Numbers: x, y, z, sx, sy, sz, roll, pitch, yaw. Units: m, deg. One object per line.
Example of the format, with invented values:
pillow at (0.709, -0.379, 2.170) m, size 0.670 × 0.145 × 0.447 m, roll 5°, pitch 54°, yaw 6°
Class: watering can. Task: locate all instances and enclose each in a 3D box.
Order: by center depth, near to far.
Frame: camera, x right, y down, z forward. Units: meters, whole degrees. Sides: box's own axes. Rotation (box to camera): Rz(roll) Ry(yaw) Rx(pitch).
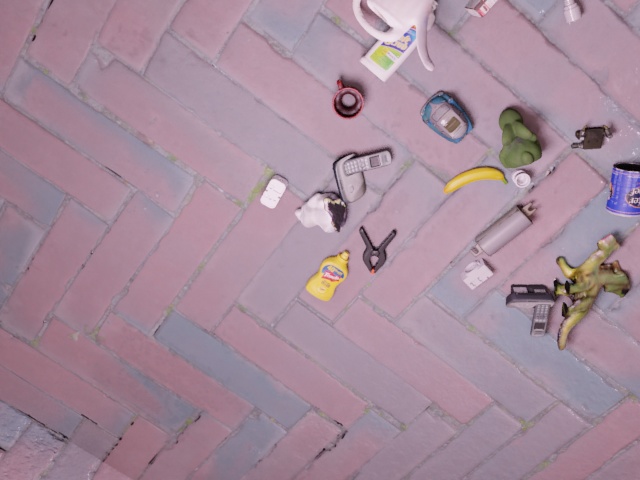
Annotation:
watering can at (0.238, -0.613, 1.365) m, size 0.222 × 0.103 × 0.352 m, roll -48°, pitch 65°, yaw 13°

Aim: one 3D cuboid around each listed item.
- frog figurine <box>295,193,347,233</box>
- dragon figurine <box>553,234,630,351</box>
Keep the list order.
frog figurine at (0.005, -0.084, 1.670) m, size 0.159 × 0.125 × 0.135 m, roll -7°, pitch 127°, yaw 48°
dragon figurine at (0.887, 0.166, 1.662) m, size 0.243 × 0.124 × 0.403 m, roll -7°, pitch 112°, yaw 0°
